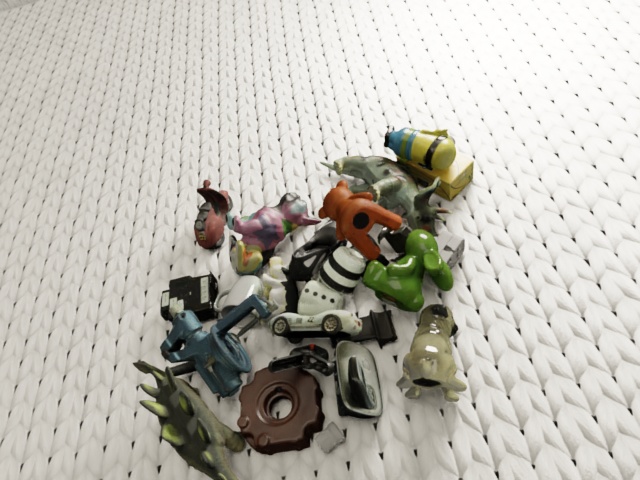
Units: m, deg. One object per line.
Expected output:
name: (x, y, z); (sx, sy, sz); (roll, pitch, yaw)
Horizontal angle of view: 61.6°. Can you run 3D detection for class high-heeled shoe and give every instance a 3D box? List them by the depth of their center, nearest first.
high-heeled shoe: (-0.003, -0.004, 1.228); (0.086, 0.145, 0.249); (10, 58, 21)

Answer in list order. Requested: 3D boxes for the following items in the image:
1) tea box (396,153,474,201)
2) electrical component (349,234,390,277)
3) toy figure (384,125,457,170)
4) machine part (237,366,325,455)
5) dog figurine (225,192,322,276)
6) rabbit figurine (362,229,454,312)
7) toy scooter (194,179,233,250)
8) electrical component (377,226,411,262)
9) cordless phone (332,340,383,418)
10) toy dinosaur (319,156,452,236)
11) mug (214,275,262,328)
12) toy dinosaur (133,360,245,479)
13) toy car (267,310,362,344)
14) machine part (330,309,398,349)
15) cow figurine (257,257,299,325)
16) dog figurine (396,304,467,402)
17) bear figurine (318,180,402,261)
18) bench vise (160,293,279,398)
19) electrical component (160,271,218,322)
tea box: (0.285, -0.180, 1.336); (0.170, 0.068, 0.098); (33, 66, 32)
electrical component: (0.099, 0.025, 1.229); (0.075, 0.047, 0.119); (-34, 53, 10)
toy figure: (0.238, -0.220, 1.285); (0.180, 0.082, 0.089); (18, 72, 23)
machine part: (-0.076, 0.326, 1.049); (0.179, 0.056, 0.179); (-7, 50, 9)
dog figurine: (-0.108, -0.015, 1.295); (0.219, 0.191, 0.108); (-7, 6, -18)
rabbit figurine: (0.191, 0.053, 1.108); (0.159, 0.121, 0.170); (18, 72, 45)
toy scooter: (-0.279, -0.074, 1.367); (0.075, 0.135, 0.184); (2, 55, 15)
electrical component: (0.176, 0.009, 1.203); (0.045, 0.102, 0.078); (-46, 20, -28)
cordless phone: (0.062, 0.238, 0.993); (0.089, 0.184, 0.147); (-9, 51, 4)
toy dinosaur: (0.159, -0.142, 1.317); (0.192, 0.131, 0.405); (-14, 39, -20)
mug: (-0.180, 0.134, 1.219); (0.110, 0.080, 0.107); (-3, 41, 20)
toy dinosaur: (-0.229, 0.350, 0.981); (0.472, 0.198, 0.105); (32, 70, 35)
toy car: (-0.013, 0.176, 1.094); (0.202, 0.073, 0.056); (-7, 62, 28)
machine part: (0.088, 0.191, 1.120); (0.139, 0.039, 0.084); (-12, 56, 4)
cow figurine: (-0.083, 0.111, 1.210); (0.098, 0.068, 0.167); (1, 56, 9)
dog figurine: (0.209, 0.189, 1.008); (0.121, 0.172, 0.190); (5, 61, 6)
bear figurine: (0.076, -0.051, 1.193); (0.120, 0.132, 0.196); (-55, 18, 3)
bench vise: (-0.195, 0.186, 1.092); (0.240, 0.128, 0.224); (-40, 66, 3)
electrical component: (-0.307, 0.142, 1.256); (0.134, 0.058, 0.115); (-13, 49, 6)
